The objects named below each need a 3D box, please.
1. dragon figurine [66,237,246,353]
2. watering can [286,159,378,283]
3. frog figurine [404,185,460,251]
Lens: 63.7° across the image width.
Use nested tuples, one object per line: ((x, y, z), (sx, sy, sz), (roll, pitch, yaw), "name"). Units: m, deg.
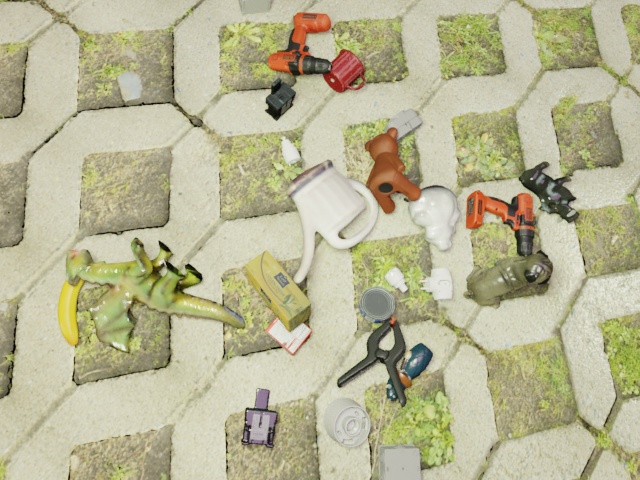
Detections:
((-0.392, 0.144, 1.161), (0.408, 0.123, 0.243), (43, 89, -9), "dragon figurine")
((0.004, -0.063, 1.259), (0.225, 0.102, 0.353), (49, 54, 3), "watering can")
((0.298, -0.055, 1.324), (0.137, 0.120, 0.162), (4, 62, -29), "frog figurine")
